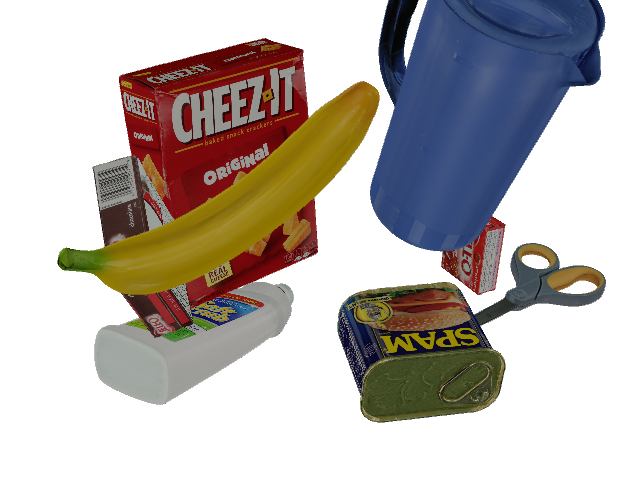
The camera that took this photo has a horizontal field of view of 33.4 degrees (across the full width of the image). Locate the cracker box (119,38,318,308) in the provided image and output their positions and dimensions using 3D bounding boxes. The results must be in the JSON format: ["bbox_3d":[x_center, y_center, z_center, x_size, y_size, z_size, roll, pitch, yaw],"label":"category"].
[{"bbox_3d":[-0.087,-0.064,0.995,0.163,0.214,0.072,-22,30,-34],"label":"cracker box"}]

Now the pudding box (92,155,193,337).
[{"bbox_3d":[-0.135,0.004,0.818,0.039,0.113,0.090,-17,-37,3],"label":"pudding box"}]

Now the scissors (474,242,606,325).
[{"bbox_3d":[0.168,0.040,0.950,0.201,0.016,0.096,-8,36,-31],"label":"scissors"}]

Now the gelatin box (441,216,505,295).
[{"bbox_3d":[0.175,0.007,1.235,0.030,0.089,0.073,-13,32,-27],"label":"gelatin box"}]

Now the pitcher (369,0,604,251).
[{"bbox_3d":[0.114,-0.113,0.871,0.145,0.149,0.243,10,-43,-9],"label":"pitcher"}]

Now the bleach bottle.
[{"bbox_3d":[-0.118,0.093,1.142,0.103,0.068,0.250,17,24,29],"label":"bleach bottle"}]

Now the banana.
[{"bbox_3d":[-0.047,-0.020,0.603,0.197,0.037,0.069,-32,-19,-3],"label":"banana"}]

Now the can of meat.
[{"bbox_3d":[0.068,0.077,0.760,0.102,0.057,0.084,-4,35,-12],"label":"can of meat"}]
